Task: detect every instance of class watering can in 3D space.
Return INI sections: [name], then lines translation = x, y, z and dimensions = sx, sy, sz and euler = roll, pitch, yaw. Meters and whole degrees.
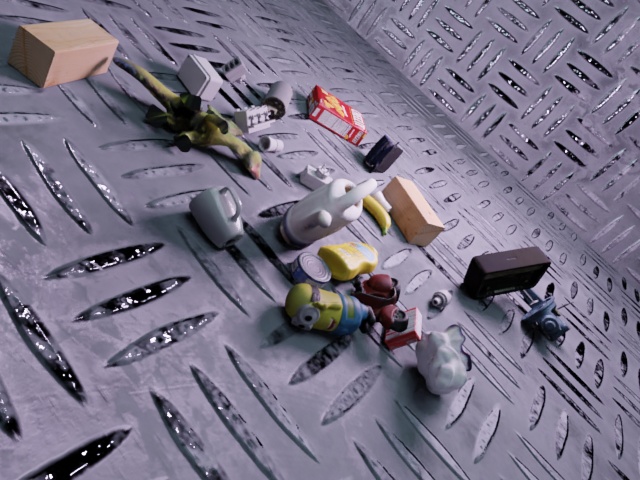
[watering can]
translation = 0.003, -0.056, 1.108
dimensions = 0.104, 0.222, 0.352
euler = 59, 30, -4

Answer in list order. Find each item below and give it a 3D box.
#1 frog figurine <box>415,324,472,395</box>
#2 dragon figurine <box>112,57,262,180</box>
[frog figurine]
translation = 0.240, 0.256, 1.040
dimensions = 0.123, 0.135, 0.162
euler = 12, 25, 25
[dragon figurine]
translation = -0.295, -0.299, 1.258
dimensions = 0.411, 0.121, 0.244
euler = 44, 13, 5
